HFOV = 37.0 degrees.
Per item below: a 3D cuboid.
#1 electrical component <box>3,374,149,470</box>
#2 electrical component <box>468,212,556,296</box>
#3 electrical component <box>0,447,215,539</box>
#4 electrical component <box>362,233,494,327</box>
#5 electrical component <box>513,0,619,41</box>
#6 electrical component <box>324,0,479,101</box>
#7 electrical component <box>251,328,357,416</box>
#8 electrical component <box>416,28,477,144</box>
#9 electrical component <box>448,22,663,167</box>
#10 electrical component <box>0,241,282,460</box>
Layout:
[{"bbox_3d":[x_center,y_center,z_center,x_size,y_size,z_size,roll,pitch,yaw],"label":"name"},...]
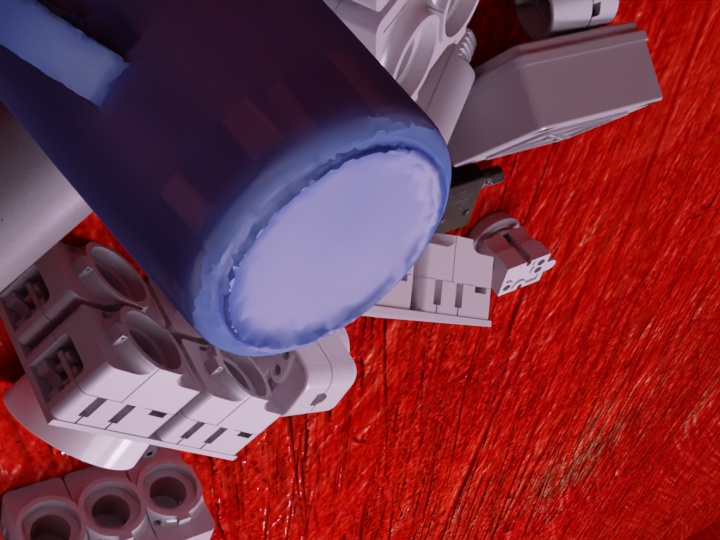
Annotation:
[{"bbox_3d":[-0.185,0.094,0.730,0.064,0.099,0.099,-48,149,11],"label":"electrical component"},{"bbox_3d":[0.124,-0.016,0.913,0.066,0.055,0.048,-20,148,-24],"label":"electrical component"},{"bbox_3d":[-0.207,0.209,0.881,0.150,0.089,0.061,-13,145,-32],"label":"electrical component"},{"bbox_3d":[0.000,0.000,0.749,0.186,0.105,0.060,10,85,-51],"label":"electrical component"},{"bbox_3d":[0.129,-0.176,0.684,0.047,0.055,0.055,-21,148,-16],"label":"electrical component"},{"bbox_3d":[0.016,-0.163,0.528,0.105,0.060,0.186,-55,163,-26],"label":"electrical component"},{"bbox_3d":[-0.048,0.060,0.813,0.059,0.095,0.053,-1,137,-45],"label":"electrical component"},{"bbox_3d":[0.049,-0.120,0.677,0.081,0.043,0.043,-67,156,-17],"label":"electrical component"},{"bbox_3d":[0.123,-0.115,0.716,0.109,0.056,0.109,-17,180,-28],"label":"electrical component"},{"bbox_3d":[-0.137,0.054,0.706,0.060,0.105,0.186,-41,150,12],"label":"electrical component"}]
